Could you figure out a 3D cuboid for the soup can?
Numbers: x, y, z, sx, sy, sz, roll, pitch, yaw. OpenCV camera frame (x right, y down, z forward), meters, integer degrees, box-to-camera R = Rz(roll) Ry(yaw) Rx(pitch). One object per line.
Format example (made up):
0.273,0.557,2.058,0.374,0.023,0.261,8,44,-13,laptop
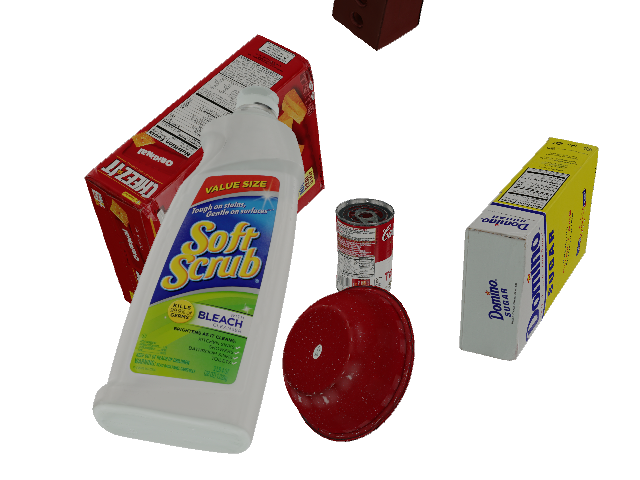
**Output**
0.051,0.011,1.252,0.068,0.102,0.068,0,27,0,soup can

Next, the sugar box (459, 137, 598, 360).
0.148,0.001,0.744,0.048,0.093,0.176,11,30,23,sugar box

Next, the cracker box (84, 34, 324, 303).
-0.089,-0.049,0.929,0.072,0.164,0.213,29,58,26,cracker box

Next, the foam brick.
0.048,-0.197,0.823,0.051,0.053,0.078,-38,-24,-28,foam brick

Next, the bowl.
0.014,0.115,1.056,0.162,0.162,0.055,0,-17,45,bowl

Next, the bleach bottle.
-0.070,0.007,0.704,0.102,0.250,0.068,9,-26,0,bleach bottle
